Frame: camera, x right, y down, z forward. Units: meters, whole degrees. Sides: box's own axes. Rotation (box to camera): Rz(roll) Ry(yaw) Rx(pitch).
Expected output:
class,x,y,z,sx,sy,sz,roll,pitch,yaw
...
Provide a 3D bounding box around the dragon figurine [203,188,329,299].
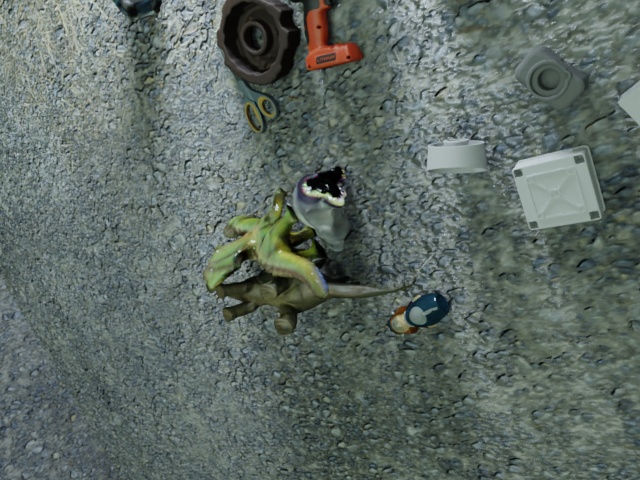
class,x,y,z,sx,sy,sz,roll,pitch,yaw
dragon figurine,-0.124,0.036,1.036,0.242,0.120,0.419,-32,31,7

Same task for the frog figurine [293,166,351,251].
class,x,y,z,sx,sy,sz,roll,pitch,yaw
frog figurine,0.003,-0.052,1.033,0.123,0.155,0.140,-11,46,-17
